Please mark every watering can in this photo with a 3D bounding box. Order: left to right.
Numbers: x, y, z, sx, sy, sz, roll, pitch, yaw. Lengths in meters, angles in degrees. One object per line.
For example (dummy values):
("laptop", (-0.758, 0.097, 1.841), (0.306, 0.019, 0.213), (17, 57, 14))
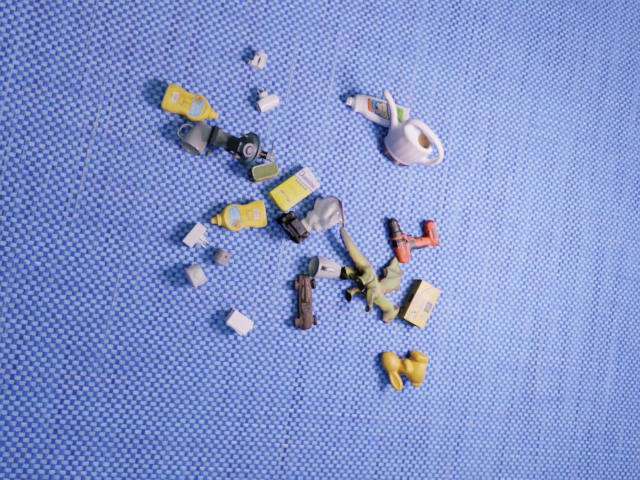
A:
("watering can", (0.314, -0.402, 1.952), (0.346, 0.221, 0.106), (44, 59, -10))

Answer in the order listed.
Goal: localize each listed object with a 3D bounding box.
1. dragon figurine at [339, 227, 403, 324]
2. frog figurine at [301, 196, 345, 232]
("dragon figurine", (0.210, 0.130, 1.968), (0.244, 0.121, 0.409), (-13, 94, -35))
("frog figurine", (0.006, -0.095, 1.892), (0.160, 0.120, 0.140), (-8, 58, -9))
